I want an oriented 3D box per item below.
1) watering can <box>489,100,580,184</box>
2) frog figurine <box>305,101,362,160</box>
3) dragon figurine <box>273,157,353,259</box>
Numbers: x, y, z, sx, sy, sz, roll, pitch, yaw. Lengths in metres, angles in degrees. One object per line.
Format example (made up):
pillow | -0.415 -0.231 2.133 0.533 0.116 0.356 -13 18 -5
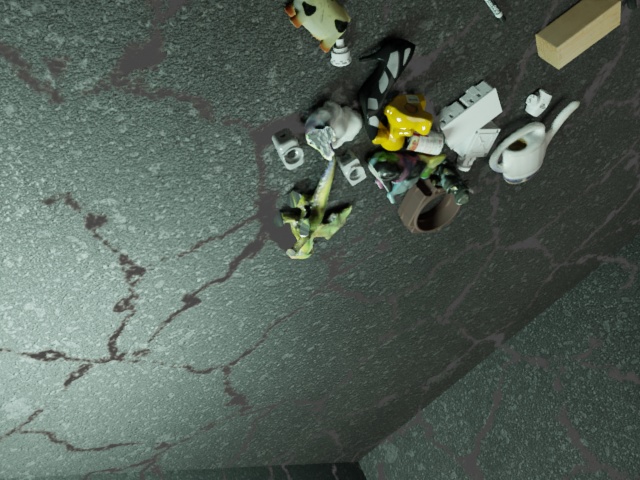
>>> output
watering can | 0.724 -0.319 1.741 0.348 0.106 0.220 -30 143 -3
frog figurine | 0.038 -0.299 1.325 0.162 0.123 0.134 -53 143 -34
dragon figurine | 0.005 -0.078 1.544 0.244 0.124 0.403 -7 140 -53
